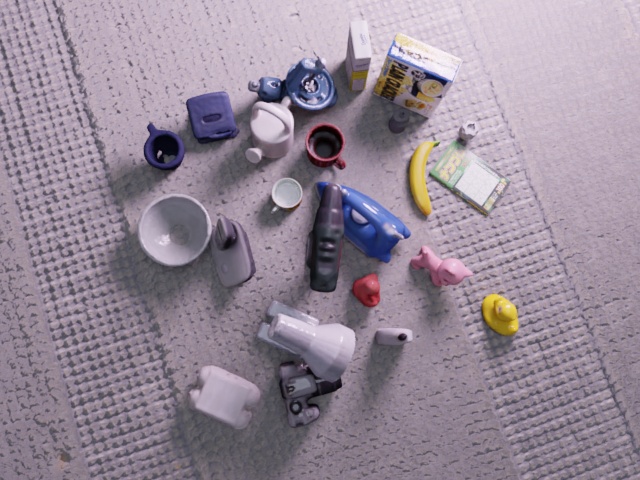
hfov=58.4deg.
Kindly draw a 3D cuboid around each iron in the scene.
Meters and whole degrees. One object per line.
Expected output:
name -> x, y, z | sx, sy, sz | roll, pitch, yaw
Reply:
iron -> 0.091, -0.065, 1.324 | 0.258, 0.141, 0.119 | 39, 81, 3

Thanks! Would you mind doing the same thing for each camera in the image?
camera -> -0.017, 0.334, 1.278 | 0.137, 0.100, 0.143 | -13, 83, -5

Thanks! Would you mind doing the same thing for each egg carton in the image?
egg carton -> -0.213, 0.350, 1.279 | 0.150, 0.069, 0.107 | 23, 81, 0

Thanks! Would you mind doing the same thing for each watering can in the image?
watering can -> -0.111, -0.255, 1.312 | 0.101, 0.194, 0.173 | 7, 81, -2

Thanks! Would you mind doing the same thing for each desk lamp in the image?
desk lamp -> -0.035, 0.214, 1.238 | 0.203, 0.213, 0.118 | 24, 81, 0

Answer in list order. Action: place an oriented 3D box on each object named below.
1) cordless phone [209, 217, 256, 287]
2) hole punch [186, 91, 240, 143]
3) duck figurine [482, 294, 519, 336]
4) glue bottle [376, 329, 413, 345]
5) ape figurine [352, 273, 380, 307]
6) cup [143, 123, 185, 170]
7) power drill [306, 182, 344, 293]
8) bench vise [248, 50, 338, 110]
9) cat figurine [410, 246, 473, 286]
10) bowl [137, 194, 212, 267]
cordless phone -> -0.200, 0.024, 1.270 | 0.094, 0.185, 0.147 | -19, 83, -6
hole punch -> -0.254, -0.290, 1.360 | 0.108, 0.091, 0.101 | -14, 83, -5
duck figurine -> 0.432, 0.174, 1.338 | 0.077, 0.086, 0.104 | -30, 84, -7
glue bottle -> 0.172, 0.214, 1.271 | 0.078, 0.173, 0.037 | -4, 82, -4
ape figurine -> 0.115, 0.113, 1.324 | 0.076, 0.092, 0.078 | 22, 81, 0
cup -> -0.364, -0.210, 1.340 | 0.092, 0.095, 0.118 | -32, 85, -7
power drill -> 0.012, 0.005, 1.274 | 0.075, 0.208, 0.230 | 4, 81, -3
bench vise -> -0.056, -0.352, 1.317 | 0.207, 0.219, 0.121 | -18, 83, -6
cat figurine -> 0.283, 0.063, 1.329 | 0.128, 0.117, 0.067 | 36, 81, 2
bowl -> -0.330, -0.019, 1.324 | 0.167, 0.074, 0.167 | 1, 82, -3
